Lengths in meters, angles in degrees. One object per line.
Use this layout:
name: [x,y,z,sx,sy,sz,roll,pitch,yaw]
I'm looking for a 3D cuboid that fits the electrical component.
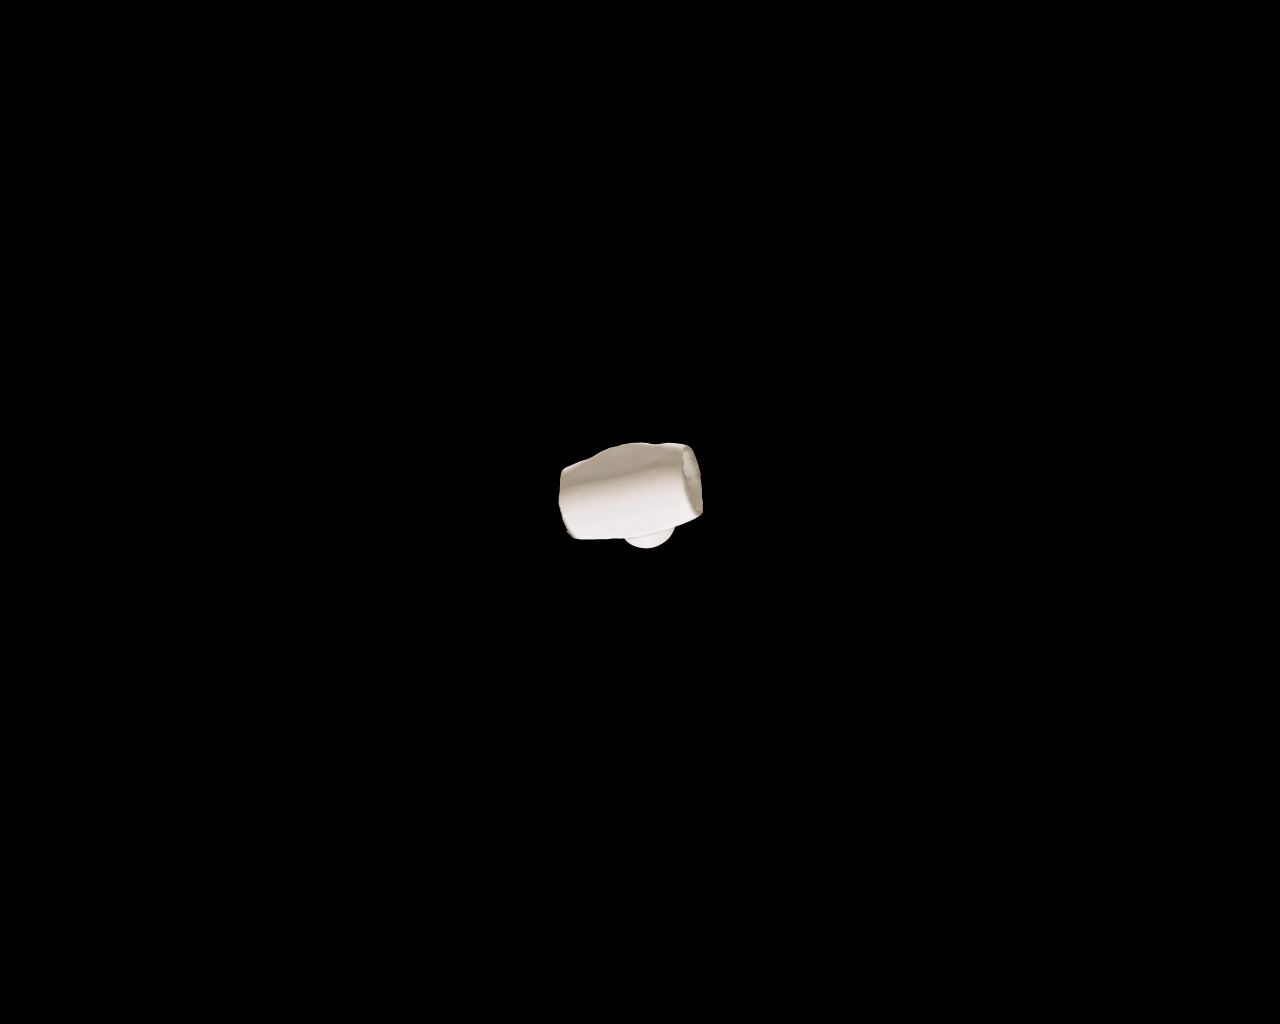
electrical component: [0.001,-0.003,0.650,0.077,0.044,0.079,-11,-35,16]
